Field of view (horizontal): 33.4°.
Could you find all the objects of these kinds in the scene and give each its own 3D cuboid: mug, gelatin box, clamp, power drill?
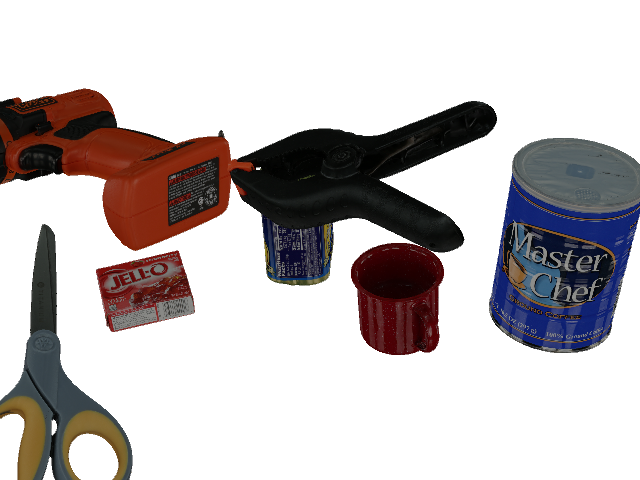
[{"bbox_3d":[0.085,0.068,1.079,0.093,0.081,0.117,-22,41,-21],"label":"mug"},{"bbox_3d":[-0.179,0.051,1.089,0.089,0.030,0.073,-12,41,-11],"label":"gelatin box"},{"bbox_3d":[0.021,-0.033,0.654,0.172,0.039,0.120,-9,36,19],"label":"clamp"},{"bbox_3d":[-0.169,-0.051,0.717,0.188,0.057,0.184,20,32,32],"label":"power drill"}]

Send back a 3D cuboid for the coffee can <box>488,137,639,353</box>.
[{"bbox_3d":[0.194,0.004,0.850,0.103,0.140,0.103,2,34,-2],"label":"coffee can"}]

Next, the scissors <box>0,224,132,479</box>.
[{"bbox_3d":[-0.142,0.073,0.614,0.096,0.201,0.016,16,-44,-6],"label":"scissors"}]

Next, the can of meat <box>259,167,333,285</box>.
[{"bbox_3d":[-0.018,-0.021,0.875,0.057,0.084,0.102,-1,25,6],"label":"can of meat"}]
